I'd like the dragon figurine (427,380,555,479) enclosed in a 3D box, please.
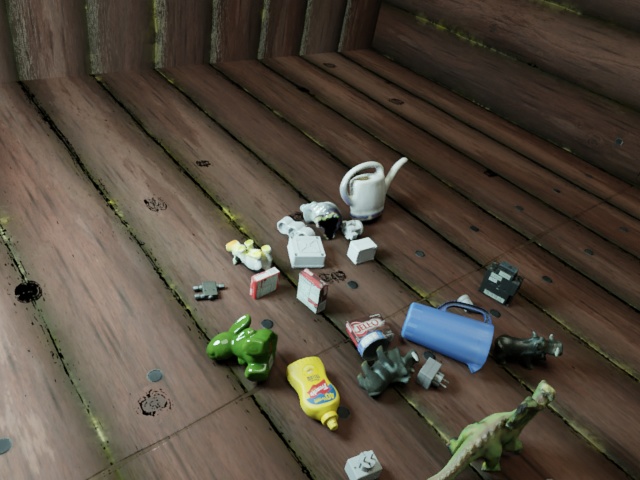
[{"bbox_3d":[0.406,0.432,1.176,0.414,0.237,0.124,-17,50,-37],"label":"dragon figurine"}]

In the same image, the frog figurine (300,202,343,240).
[{"bbox_3d":[0.006,-0.094,1.861,0.136,0.122,0.162,29,13,-35],"label":"frog figurine"}]

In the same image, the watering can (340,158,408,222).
[{"bbox_3d":[0.213,-0.195,1.966,0.350,0.220,0.105,-18,27,-35],"label":"watering can"}]
